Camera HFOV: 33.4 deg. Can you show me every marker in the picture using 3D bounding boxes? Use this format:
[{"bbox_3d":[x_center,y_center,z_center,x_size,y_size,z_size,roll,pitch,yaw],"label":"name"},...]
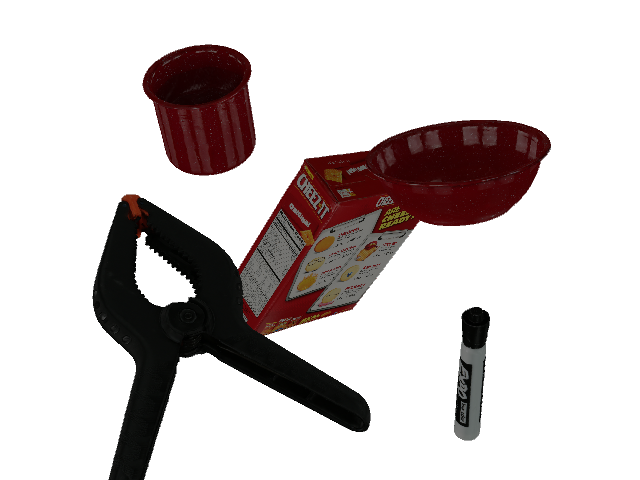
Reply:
[{"bbox_3d":[0.105,0.093,0.740,0.020,0.121,0.020,-1,40,1],"label":"marker"}]

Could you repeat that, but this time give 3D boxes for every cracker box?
[{"bbox_3d":[0.010,0.000,1.129,0.163,0.072,0.214,-12,-34,-43],"label":"cracker box"}]

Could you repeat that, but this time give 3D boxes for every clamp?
[{"bbox_3d":[-0.072,0.057,0.661,0.164,0.210,0.036,-10,-32,-20],"label":"clamp"}]

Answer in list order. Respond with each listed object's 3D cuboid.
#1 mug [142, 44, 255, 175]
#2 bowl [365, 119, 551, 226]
[{"bbox_3d":[-0.104,-0.119,0.938,0.093,0.081,0.117,-15,44,-8],"label":"mug"},{"bbox_3d":[0.123,-0.056,0.941,0.162,0.055,0.162,-8,23,3],"label":"bowl"}]
